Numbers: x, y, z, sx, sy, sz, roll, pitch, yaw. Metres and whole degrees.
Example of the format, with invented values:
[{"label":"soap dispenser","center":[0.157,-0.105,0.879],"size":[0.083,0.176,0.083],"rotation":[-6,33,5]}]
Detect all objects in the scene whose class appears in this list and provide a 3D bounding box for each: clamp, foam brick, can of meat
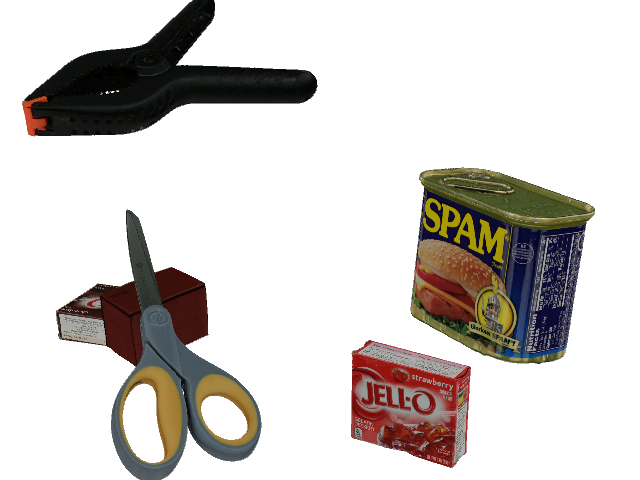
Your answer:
[{"label":"clamp","center":[-0.119,-0.120,0.805],"size":[0.209,0.036,0.165],"rotation":[-29,47,-31]},{"label":"foam brick","center":[-0.143,0.064,0.925],"size":[0.078,0.051,0.053],"rotation":[-22,30,-35]},{"label":"can of meat","center":[0.096,0.012,0.591],"size":[0.057,0.084,0.102],"rotation":[-7,21,-32]}]

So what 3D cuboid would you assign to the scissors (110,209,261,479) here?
[{"label":"scissors","center":[-0.083,0.060,0.660],"size":[0.096,0.201,0.016],"rotation":[11,-46,-13]}]

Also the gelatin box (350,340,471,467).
[{"label":"gelatin box","center":[0.066,0.122,0.799],"size":[0.089,0.073,0.030],"rotation":[12,22,29]}]

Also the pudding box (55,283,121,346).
[{"label":"pudding box","center":[-0.219,0.084,1.174],"size":[0.114,0.039,0.090],"rotation":[4,18,19]}]
